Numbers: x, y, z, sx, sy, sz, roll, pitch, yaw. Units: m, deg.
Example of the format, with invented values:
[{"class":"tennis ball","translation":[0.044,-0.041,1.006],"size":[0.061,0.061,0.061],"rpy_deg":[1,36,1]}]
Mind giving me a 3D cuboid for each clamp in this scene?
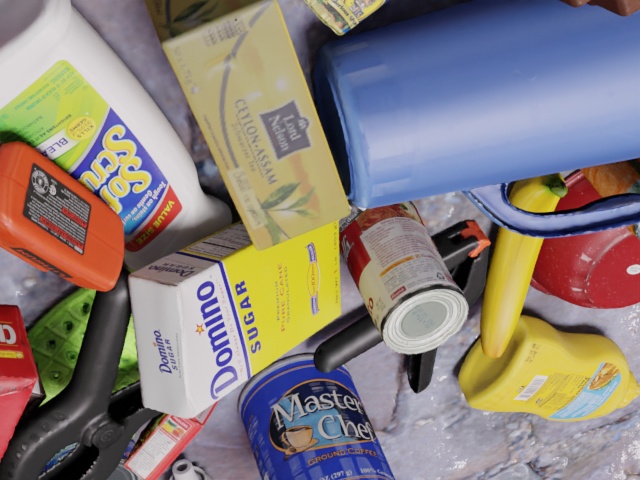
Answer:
[{"class":"clamp","translation":[0.071,0.056,0.861],"size":[0.120,0.039,0.172],"rpy_deg":[5,123,-36]},{"class":"clamp","translation":[-0.152,0.112,0.709],"size":[0.210,0.036,0.164],"rpy_deg":[-43,145,-3]}]

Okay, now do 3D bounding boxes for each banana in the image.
[{"class":"banana","translation":[0.154,0.007,0.834],"size":[0.037,0.069,0.198],"rpy_deg":[16,135,8]}]

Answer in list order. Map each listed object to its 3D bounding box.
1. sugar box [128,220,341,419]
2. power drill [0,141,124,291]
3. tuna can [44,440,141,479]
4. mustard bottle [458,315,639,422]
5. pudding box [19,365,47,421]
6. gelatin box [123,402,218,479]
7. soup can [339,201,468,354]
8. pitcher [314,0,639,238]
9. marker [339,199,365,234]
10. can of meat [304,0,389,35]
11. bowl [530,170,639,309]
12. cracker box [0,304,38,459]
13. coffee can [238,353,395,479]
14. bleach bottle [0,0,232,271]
[{"class":"sugar box","translation":[-0.049,0.038,0.705],"size":[0.175,0.048,0.093],"rpy_deg":[-33,126,-52]},{"class":"power drill","translation":[-0.215,0.014,0.645],"size":[0.188,0.057,0.184],"rpy_deg":[-15,148,24]},{"class":"tuna can","translation":[-0.189,0.195,0.883],"size":[0.086,0.034,0.086],"rpy_deg":[-12,134,-13]},{"class":"mustard bottle","translation":[0.225,0.124,0.975],"size":[0.191,0.058,0.096],"rpy_deg":[15,124,-33]},{"class":"pudding box","translation":[-0.250,0.118,0.704],"size":[0.089,0.039,0.114],"rpy_deg":[22,116,-41]},{"class":"gelatin box","translation":[-0.109,0.137,0.828],"size":[0.030,0.089,0.073],"rpy_deg":[39,113,-5]},{"class":"soup can","translation":[0.059,0.025,0.782],"size":[0.068,0.102,0.068],"rpy_deg":[-12,135,-13]},{"class":"pitcher","translation":[0.127,-0.088,0.684],"size":[0.242,0.149,0.145],"rpy_deg":[-14,147,-6]},{"class":"marker","translation":[-0.005,0.001,0.791],"size":[0.121,0.020,0.020],"rpy_deg":[-43,133,18]},{"class":"can of meat","translation":[0.015,-0.178,0.609],"size":[0.084,0.057,0.102],"rpy_deg":[-35,135,13]},{"class":"bowl","translation":[0.248,0.005,0.878],"size":[0.162,0.055,0.162],"rpy_deg":[-11,134,-12]},{"class":"cracker box","translation":[-0.278,0.128,0.616],"size":[0.163,0.072,0.214],"rpy_deg":[9,125,-35]},{"class":"coffee can","translation":[0.000,0.178,0.871],"size":[0.102,0.140,0.103],"rpy_deg":[-12,134,-13]},{"class":"bleach bottle","translation":[-0.124,-0.050,0.665],"size":[0.102,0.068,0.250],"rpy_deg":[-34,137,9]}]
